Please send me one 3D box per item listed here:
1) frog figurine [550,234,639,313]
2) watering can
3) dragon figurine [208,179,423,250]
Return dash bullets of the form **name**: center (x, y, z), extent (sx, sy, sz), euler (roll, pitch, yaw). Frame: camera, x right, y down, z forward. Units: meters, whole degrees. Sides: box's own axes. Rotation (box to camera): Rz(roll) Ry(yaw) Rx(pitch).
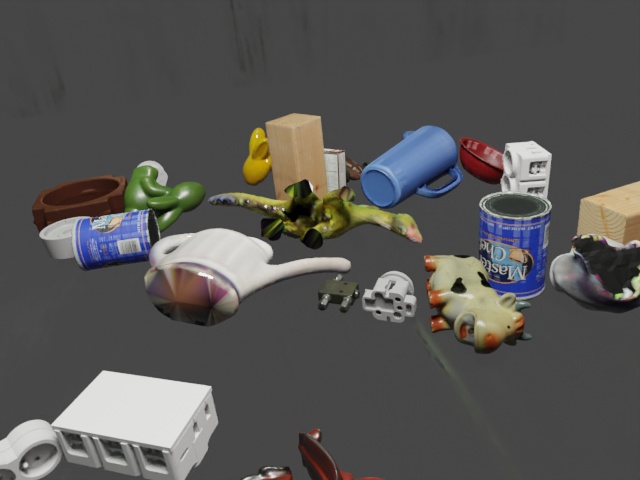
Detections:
- **frog figurine**: center (0.413, 0.049, 0.770), extent (0.137, 0.124, 0.158), euler (-11, -11, 8)
- **watering can**: center (-0.133, 0.052, 0.853), extent (0.348, 0.102, 0.228), euler (8, 26, 11)
- **dragon figurine**: center (0.003, -0.052, 1.026), extent (0.412, 0.122, 0.243), euler (13, 5, 30)
